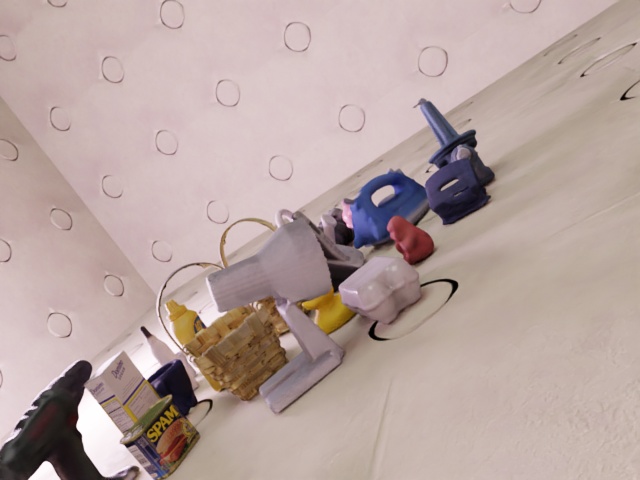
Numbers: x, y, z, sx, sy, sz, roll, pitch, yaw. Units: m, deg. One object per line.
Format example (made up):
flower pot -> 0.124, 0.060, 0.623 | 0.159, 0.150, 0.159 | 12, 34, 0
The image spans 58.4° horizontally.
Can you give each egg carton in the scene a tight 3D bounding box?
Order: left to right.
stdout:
egg carton -> 0.094, 0.077, 0.900 | 0.107, 0.069, 0.150 | -37, 9, -14

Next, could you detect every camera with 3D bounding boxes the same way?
camera -> 0.033, -0.019, 1.531 | 0.143, 0.101, 0.137 | -32, 10, 23

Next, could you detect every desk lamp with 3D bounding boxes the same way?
desk lamp -> -0.054, 0.102, 0.843 | 0.203, 0.213, 0.117 | -37, 9, -13

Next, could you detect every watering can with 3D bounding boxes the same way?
watering can -> -0.033, 0.003, 1.356 | 0.173, 0.194, 0.101 | -35, 9, 3

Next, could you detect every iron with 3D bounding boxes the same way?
iron -> 0.159, -0.092, 1.313 | 0.259, 0.141, 0.118 | -42, 11, -36

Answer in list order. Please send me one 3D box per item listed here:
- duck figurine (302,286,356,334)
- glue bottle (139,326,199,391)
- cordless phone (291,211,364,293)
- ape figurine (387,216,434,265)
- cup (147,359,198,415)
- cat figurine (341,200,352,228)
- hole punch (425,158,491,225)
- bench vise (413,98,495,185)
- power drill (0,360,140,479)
duck figurine -> 0.017, 0.103, 0.997 | 0.105, 0.086, 0.077 | -37, 9, -12
glue bottle -> -0.325, 0.251, 1.211 | 0.037, 0.173, 0.078 | -39, 10, -23
cordless phone -> 0.011, 0.004, 1.214 | 0.094, 0.185, 0.147 | -34, 9, 9
ape figurine -> 0.153, -0.002, 1.021 | 0.076, 0.092, 0.078 | -32, 10, 19
cup -> -0.274, 0.289, 1.074 | 0.092, 0.095, 0.117 | -37, 9, -10
cat figurine -> 0.102, -0.063, 1.451 | 0.067, 0.118, 0.128 | -30, 11, 32
hole punch -> 0.263, -0.096, 1.112 | 0.108, 0.091, 0.101 | -32, 10, 23
bench vise -> 0.290, -0.219, 1.233 | 0.121, 0.220, 0.207 | -36, 9, -7
power drill -> -0.396, 0.332, 0.927 | 0.075, 0.208, 0.230 | -31, 10, 26
